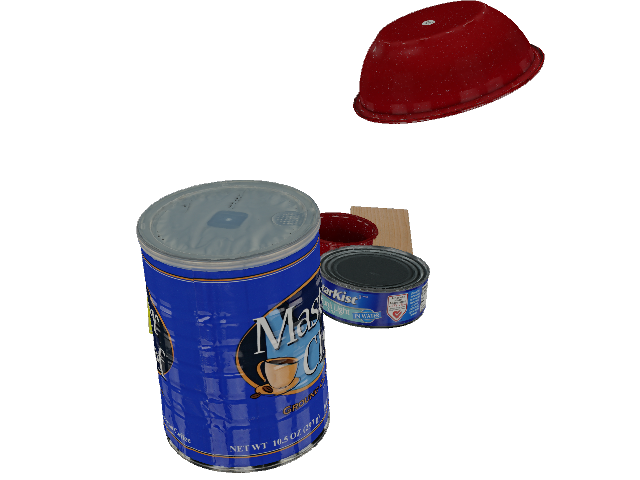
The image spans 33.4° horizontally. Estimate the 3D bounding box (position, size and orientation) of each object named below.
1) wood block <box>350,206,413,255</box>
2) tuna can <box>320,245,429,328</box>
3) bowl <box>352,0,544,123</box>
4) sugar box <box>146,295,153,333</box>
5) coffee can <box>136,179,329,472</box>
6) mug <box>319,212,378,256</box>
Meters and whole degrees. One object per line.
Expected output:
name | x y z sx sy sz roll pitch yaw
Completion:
wood block | 0.085 0.032 1.559 0.091 0.090 0.206 4 25 0
tuna can | 0.039 0.034 0.812 0.086 0.034 0.086 3 21 -1
bowl | 0.097 -0.154 0.872 0.162 0.055 0.162 -16 25 7
sugar box | -0.086 0.035 1.001 0.093 0.048 0.176 6 26 12
coffee can | -0.048 0.048 0.626 0.103 0.140 0.103 -2 27 1
mug | 0.030 0.024 1.273 0.117 0.081 0.093 15 26 22
